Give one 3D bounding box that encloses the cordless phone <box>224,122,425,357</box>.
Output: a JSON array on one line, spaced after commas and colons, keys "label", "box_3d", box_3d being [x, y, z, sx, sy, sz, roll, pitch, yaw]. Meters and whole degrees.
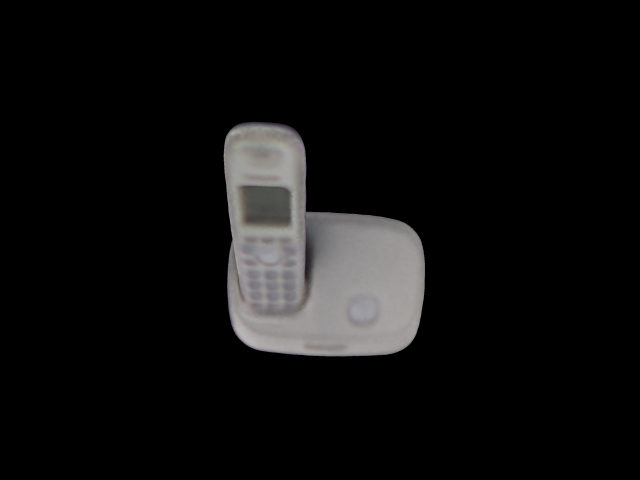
[{"label": "cordless phone", "box_3d": [0.004, 0.001, 0.400, 0.147, 0.185, 0.094, 0, 50, 0]}]
